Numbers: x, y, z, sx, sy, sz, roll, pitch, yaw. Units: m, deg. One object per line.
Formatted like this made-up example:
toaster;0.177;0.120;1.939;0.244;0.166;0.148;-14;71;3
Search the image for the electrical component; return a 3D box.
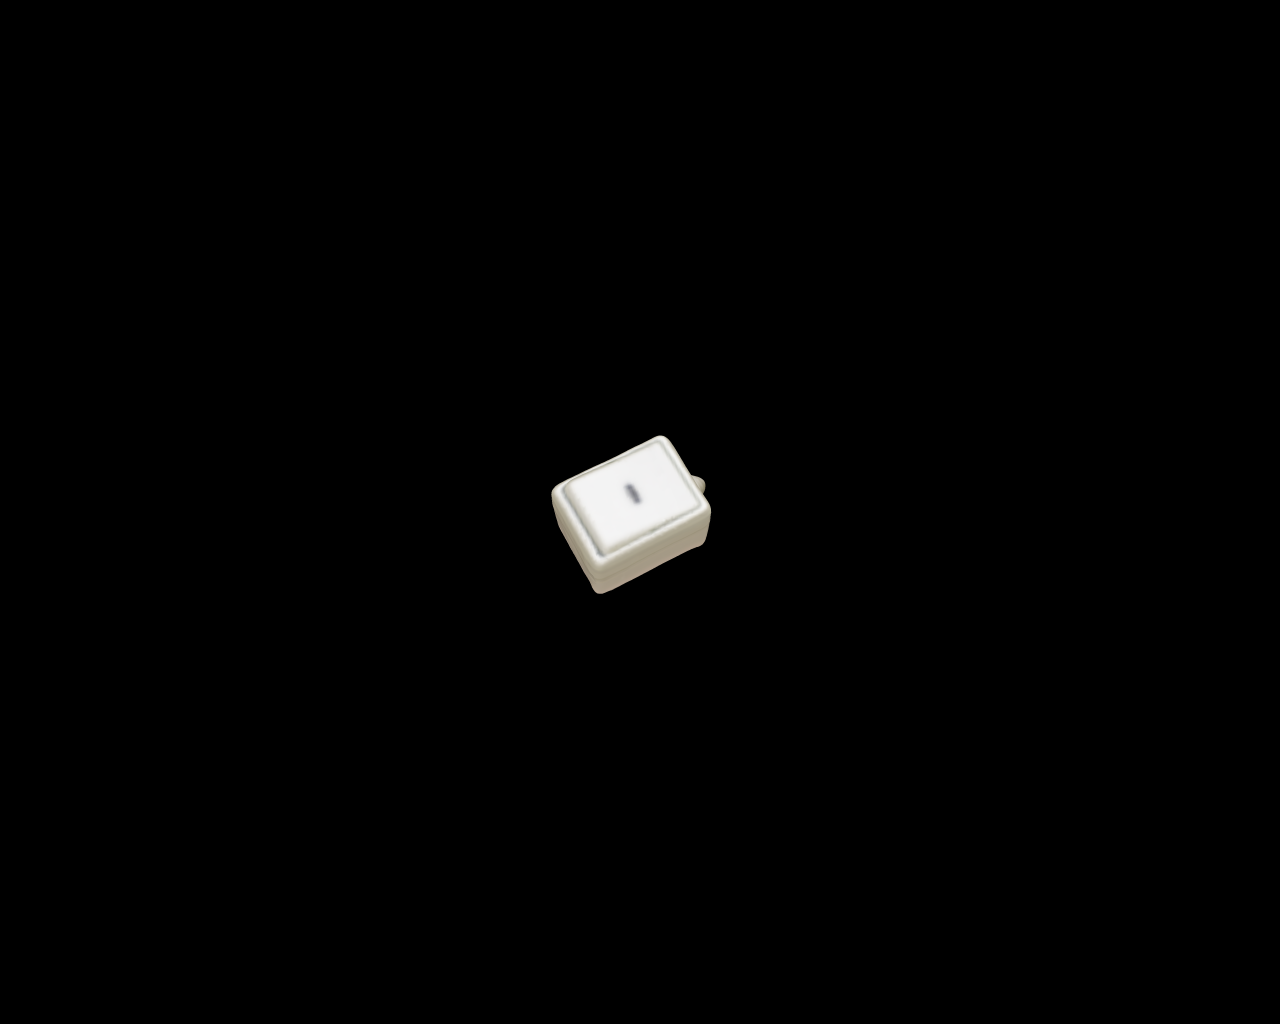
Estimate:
electrical component;0.001;-0.003;0.650;0.096;0.062;0.061;-26;-20;-11
